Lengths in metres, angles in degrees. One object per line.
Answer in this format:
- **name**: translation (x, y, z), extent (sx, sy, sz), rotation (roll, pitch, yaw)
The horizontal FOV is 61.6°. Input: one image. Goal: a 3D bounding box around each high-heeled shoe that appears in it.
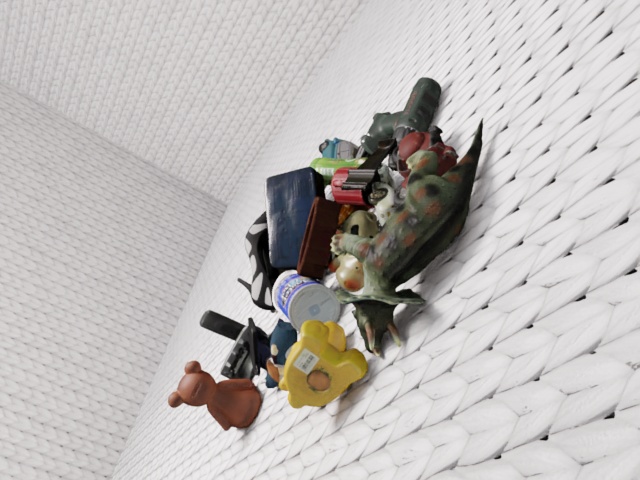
- **high-heeled shoe**: translation (-0.111, 0.040, 1.288), extent (0.145, 0.086, 0.248), rotation (25, 92, 29)

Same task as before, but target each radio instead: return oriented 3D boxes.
- **radio**: translation (-0.053, -0.044, 1.243), extent (0.073, 0.131, 0.229), rotation (25, -122, -69)

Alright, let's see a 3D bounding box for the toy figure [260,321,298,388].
- **toy figure**: translation (-0.084, 0.247, 1.120), extent (0.058, 0.064, 0.154), rotation (36, 119, 55)

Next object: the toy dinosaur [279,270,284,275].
- **toy dinosaur**: translation (-0.061, 0.011, 1.419), extent (0.198, 0.105, 0.472), rotation (-43, 32, 28)

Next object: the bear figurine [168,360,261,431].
- **bear figurine**: translation (-0.235, 0.345, 1.196), extent (0.120, 0.196, 0.132), rotation (-68, 16, -14)

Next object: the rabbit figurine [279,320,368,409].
- **rabbit figurine**: translation (0.006, 0.205, 0.902), extent (0.173, 0.122, 0.162), rotation (-65, -1, -71)

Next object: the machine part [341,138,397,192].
- **machine part**: translation (0.100, -0.142, 1.029), extent (0.084, 0.039, 0.139), rotation (2, 45, 53)

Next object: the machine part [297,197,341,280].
- **machine part**: translation (-0.002, -0.003, 1.088), extent (0.179, 0.056, 0.179), rotation (-164, 89, -86)

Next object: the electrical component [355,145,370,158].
- **electrical component**: translation (0.125, -0.217, 1.324), extent (0.119, 0.048, 0.075), rotation (-65, 17, -8)

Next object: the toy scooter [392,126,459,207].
- **toy scooter**: translation (0.189, -0.144, 0.953), extent (0.135, 0.075, 0.184), rotation (-45, 25, 42)

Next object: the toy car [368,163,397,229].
- **toy car**: translation (0.125, -0.087, 1.043), extent (0.056, 0.073, 0.202), rotation (-15, 30, 11)

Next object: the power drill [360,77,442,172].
- **power drill**: translation (0.166, -0.237, 1.175), extent (0.232, 0.086, 0.207), rotation (-62, 12, -11)

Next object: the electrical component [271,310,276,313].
- **electrical component**: translation (-0.113, 0.152, 1.464), extent (0.063, 0.021, 0.094), rotation (-51, 19, 33)

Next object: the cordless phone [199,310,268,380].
- **cordless phone**: translation (-0.233, 0.265, 1.349), extent (0.146, 0.184, 0.089), rotation (-60, 20, 1)

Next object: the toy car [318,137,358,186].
- **toy car**: translation (0.061, -0.206, 1.408), extent (0.103, 0.109, 0.162), rotation (-27, 42, 34)

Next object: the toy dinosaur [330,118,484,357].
- **toy dinosaur**: translation (0.147, -0.014, 0.803), extent (0.404, 0.131, 0.192), rotation (-54, 29, 9)

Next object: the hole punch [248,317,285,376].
- **hole punch**: translation (-0.121, 0.244, 1.254), extent (0.142, 0.092, 0.115), rotation (-150, 59, -71)

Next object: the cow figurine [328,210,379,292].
- **cow figurine**: translation (0.074, 0.019, 1.020), extent (0.127, 0.085, 0.195), rotation (-53, 15, 43)

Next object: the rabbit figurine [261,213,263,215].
- **rabbit figurine**: translation (-0.114, -0.017, 1.575), extent (0.170, 0.159, 0.121), rotation (-48, 3, -11)
